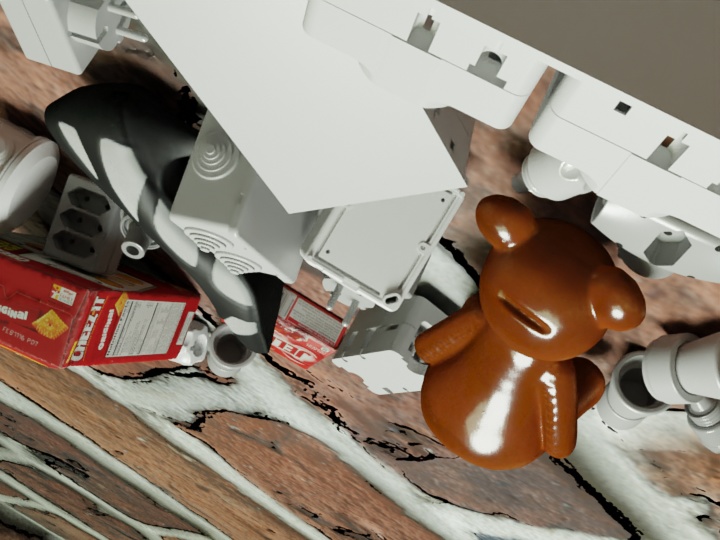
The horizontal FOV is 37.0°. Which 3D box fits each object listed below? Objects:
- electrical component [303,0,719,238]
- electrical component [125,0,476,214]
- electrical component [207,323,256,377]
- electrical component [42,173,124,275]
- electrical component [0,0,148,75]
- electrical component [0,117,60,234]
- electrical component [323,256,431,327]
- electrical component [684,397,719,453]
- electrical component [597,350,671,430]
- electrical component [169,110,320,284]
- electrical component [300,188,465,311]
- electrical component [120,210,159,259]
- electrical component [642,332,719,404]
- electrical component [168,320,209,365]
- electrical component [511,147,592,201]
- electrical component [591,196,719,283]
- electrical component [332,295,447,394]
[{"bbox_3d":[0.084,-0.100,0.414,0.186,0.105,0.060,26,154,0],"label":"electrical component"},{"bbox_3d":[-0.027,-0.115,0.514,0.105,0.060,0.186,-7,141,28],"label":"electrical component"},{"bbox_3d":[-0.121,0.077,0.996,0.044,0.044,0.065,28,158,-4],"label":"electrical component"},{"bbox_3d":[-0.203,-0.034,0.848,0.047,0.065,0.077,20,-178,12],"label":"electrical component"},{"bbox_3d":[-0.156,-0.147,0.610,0.077,0.047,0.065,19,153,14],"label":"electrical component"},{"bbox_3d":[-0.269,-0.072,0.814,0.051,0.080,0.080,30,154,4],"label":"electrical component"},{"bbox_3d":[0.000,0.000,0.705,0.047,0.076,0.065,1,144,41],"label":"electrical component"},{"bbox_3d":[0.233,0.094,0.716,0.035,0.035,0.061,-6,137,47],"label":"electrical component"},{"bbox_3d":[0.186,0.086,0.737,0.044,0.044,0.065,23,158,7],"label":"electrical component"},{"bbox_3d":[-0.062,-0.050,0.635,0.048,0.099,0.099,12,166,23],"label":"electrical component"},{"bbox_3d":[0.014,-0.033,0.630,0.062,0.096,0.061,31,-179,-9],"label":"electrical component"},{"bbox_3d":[-0.156,-0.036,0.792,0.048,0.062,0.048,9,138,9],"label":"electrical component"},{"bbox_3d":[0.209,0.060,0.663,0.045,0.045,0.055,40,151,-26],"label":"electrical component"},{"bbox_3d":[-0.177,0.064,1.019,0.062,0.043,0.043,14,151,26],"label":"electrical component"},{"bbox_3d":[0.102,-0.053,0.566,0.035,0.035,0.061,35,155,-18],"label":"electrical component"},{"bbox_3d":[0.159,-0.020,0.563,0.077,0.043,0.079,25,154,3],"label":"electrical component"},{"bbox_3d":[0.030,0.053,0.796,0.050,0.055,0.089,38,154,-20],"label":"electrical component"}]
